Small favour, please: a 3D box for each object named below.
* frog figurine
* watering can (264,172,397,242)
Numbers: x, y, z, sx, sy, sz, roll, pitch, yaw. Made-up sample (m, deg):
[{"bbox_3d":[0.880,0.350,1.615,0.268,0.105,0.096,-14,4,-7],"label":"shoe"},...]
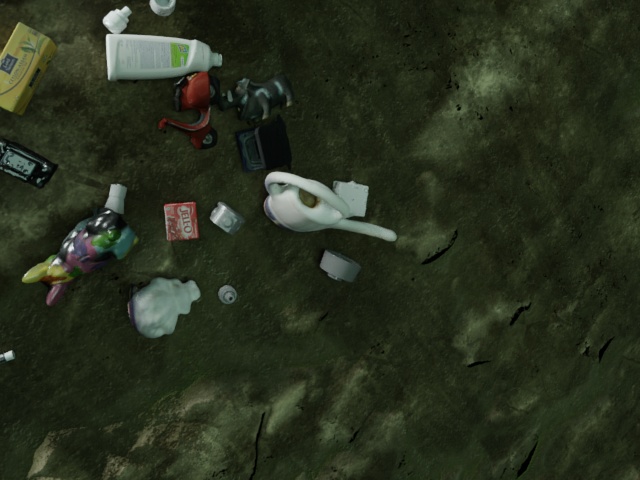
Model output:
[{"bbox_3d":[-0.361,0.154,1.209,0.160,0.121,0.138,-10,82,-8],"label":"frog figurine"},{"bbox_3d":[0.004,-0.064,1.274,0.345,0.222,0.105,29,69,-22],"label":"watering can"}]
